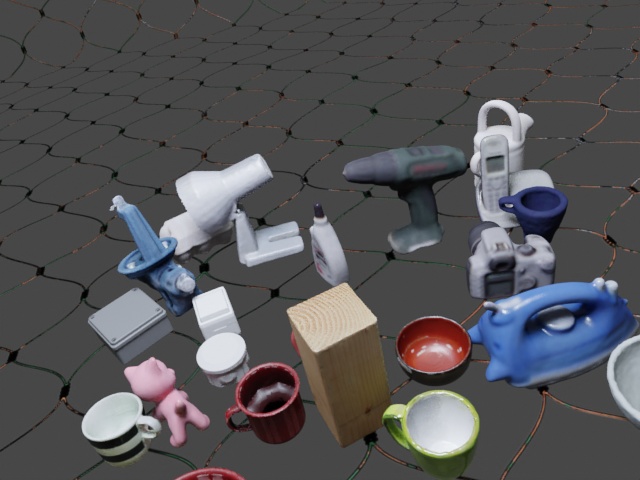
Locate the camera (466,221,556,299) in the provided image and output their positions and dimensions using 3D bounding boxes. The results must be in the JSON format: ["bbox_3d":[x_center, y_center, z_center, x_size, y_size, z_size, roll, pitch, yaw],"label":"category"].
[{"bbox_3d":[0.315,0.018,0.985,0.143,0.101,0.136,-9,37,6],"label":"camera"}]

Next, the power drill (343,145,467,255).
[{"bbox_3d":[0.164,-0.081,1.068,0.230,0.209,0.075,-19,37,-8],"label":"power drill"}]

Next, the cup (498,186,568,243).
[{"bbox_3d":[0.384,-0.038,1.042,0.117,0.095,0.092,7,41,24],"label":"cup"}]

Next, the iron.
[{"bbox_3d":[0.345,0.111,0.822,0.258,0.142,0.118,-15,37,-3],"label":"iron"}]

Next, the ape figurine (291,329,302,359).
[{"bbox_3d":[-0.014,0.146,0.922,0.075,0.092,0.078,19,47,35],"label":"ape figurine"}]

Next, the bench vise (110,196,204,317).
[{"bbox_3d":[-0.298,0.021,1.061,0.206,0.220,0.122,10,43,27],"label":"bench vise"}]

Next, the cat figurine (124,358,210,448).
[{"bbox_3d":[-0.234,0.229,0.857,0.067,0.118,0.127,-37,43,-28],"label":"cat figurine"}]

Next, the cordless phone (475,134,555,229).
[{"bbox_3d":[0.365,-0.116,1.073,0.147,0.185,0.094,-11,37,3],"label":"cordless phone"}]

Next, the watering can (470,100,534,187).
[{"bbox_3d":[0.370,-0.200,1.174,0.100,0.194,0.173,11,43,28],"label":"watering can"}]

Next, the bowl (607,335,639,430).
[{"bbox_3d":[0.453,0.202,0.728,0.167,0.075,0.167,-8,37,6],"label":"bowl"}]

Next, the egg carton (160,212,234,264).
[{"bbox_3d":[-0.264,-0.015,1.223,0.150,0.069,0.107,-28,40,-19],"label":"egg carton"}]

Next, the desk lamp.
[{"bbox_3d":[-0.155,-0.058,1.127,0.203,0.214,0.117,-16,37,-4],"label":"desk lamp"}]

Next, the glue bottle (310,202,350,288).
[{"bbox_3d":[0.009,0.004,1.033,0.037,0.173,0.077,-31,41,-22],"label":"glue bottle"}]
